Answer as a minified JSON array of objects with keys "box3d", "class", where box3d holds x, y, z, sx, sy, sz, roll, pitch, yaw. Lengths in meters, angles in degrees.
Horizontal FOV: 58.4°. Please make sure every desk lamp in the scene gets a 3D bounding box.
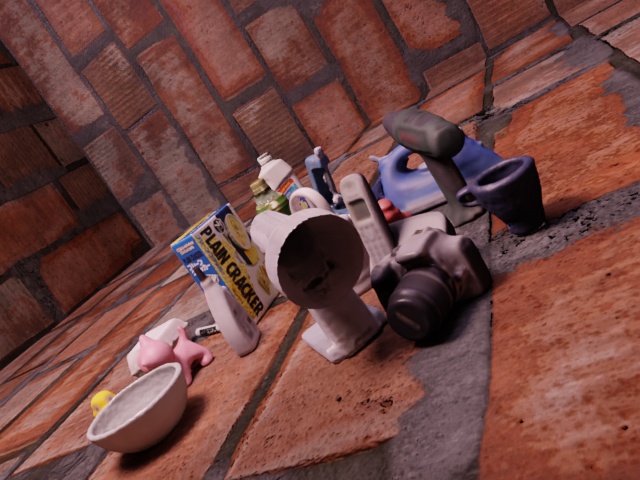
[{"box3d":[-0.008,0.054,0.763,0.118,0.214,0.202,-36,14,-16],"class":"desk lamp"}]

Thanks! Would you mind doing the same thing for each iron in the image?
[{"box3d":[0.224,-0.152,1.128,0.257,0.141,0.119,-24,16,32],"class":"iron"}]

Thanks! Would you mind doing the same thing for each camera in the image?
[{"box3d":[0.117,0.056,0.713,0.142,0.101,0.137,-21,18,41],"class":"camera"}]

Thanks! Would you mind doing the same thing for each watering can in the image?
[{"box3d":[0.010,0.003,0.945,0.100,0.194,0.173,-22,17,37],"class":"watering can"}]

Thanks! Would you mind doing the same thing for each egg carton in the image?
[{"box3d":[-0.332,0.227,1.195,0.107,0.069,0.150,-29,14,15],"class":"egg carton"}]

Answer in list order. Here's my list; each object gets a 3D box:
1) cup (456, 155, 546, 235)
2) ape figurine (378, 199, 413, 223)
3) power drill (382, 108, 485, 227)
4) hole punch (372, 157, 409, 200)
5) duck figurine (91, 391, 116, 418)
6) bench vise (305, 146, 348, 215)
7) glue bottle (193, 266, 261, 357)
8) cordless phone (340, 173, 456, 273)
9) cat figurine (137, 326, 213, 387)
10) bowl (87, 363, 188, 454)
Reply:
[{"box3d":[0.256,-0.051,0.793,0.117,0.095,0.092,-23,16,34],"class":"cup"},{"box3d":[0.128,-0.031,1.020,0.078,0.092,0.076,-33,13,-2],"class":"ape figurine"},{"box3d":[0.194,-0.131,0.975,0.075,0.208,0.229,-34,13,-6],"class":"power drill"},{"box3d":[0.159,-0.127,1.297,0.109,0.091,0.100,-40,15,-30],"class":"hole punch"},{"box3d":[-0.349,0.292,0.967,0.078,0.086,0.104,-37,14,-18],"class":"duck figurine"},{"box3d":[0.012,-0.074,1.161,0.206,0.220,0.122,-21,17,39],"class":"bench vise"},{"box3d":[-0.166,0.115,0.991,0.037,0.173,0.078,-29,14,14],"class":"glue bottle"},{"box3d":[0.108,-0.021,0.827,0.147,0.185,0.094,-19,19,45],"class":"cordless phone"},{"box3d":[-0.270,0.207,1.022,0.067,0.118,0.128,-22,17,37],"class":"cat figurine"},{"box3d":[-0.264,0.269,0.877,0.167,0.075,0.167,-30,13,8],"class":"bowl"}]
